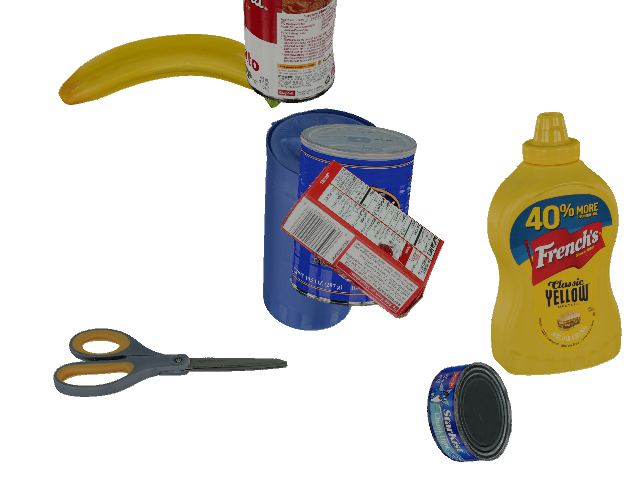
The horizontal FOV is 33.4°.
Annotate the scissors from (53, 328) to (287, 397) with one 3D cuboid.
[{"bbox_3d":[-0.140,0.102,0.961,0.201,0.016,0.096,-8,33,-18],"label":"scissors"}]

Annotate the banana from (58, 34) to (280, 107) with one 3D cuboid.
[{"bbox_3d":[-0.135,-0.155,0.964,0.197,0.069,0.037,-1,-33,-4],"label":"banana"}]

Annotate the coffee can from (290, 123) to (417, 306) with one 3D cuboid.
[{"bbox_3d":[0.028,-0.025,0.960,0.103,0.140,0.103,4,19,-2],"label":"coffee can"}]

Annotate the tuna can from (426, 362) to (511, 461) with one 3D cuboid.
[{"bbox_3d":[0.131,0.152,0.942,0.034,0.086,0.085,-14,-10,40],"label":"tuna can"}]

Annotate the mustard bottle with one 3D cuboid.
[{"bbox_3d":[0.173,0.001,0.791,0.096,0.191,0.058,-7,16,-8],"label":"mustard bottle"}]

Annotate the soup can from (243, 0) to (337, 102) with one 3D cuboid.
[{"bbox_3d":[-0.021,-0.158,0.756,0.068,0.102,0.068,1,45,-1],"label":"soup can"}]

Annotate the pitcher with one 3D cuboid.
[{"bbox_3d":[0.003,-0.011,1.196,0.145,0.243,0.149,5,40,-2],"label":"pitcher"}]

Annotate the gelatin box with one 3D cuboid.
[{"bbox_3d":[0.026,-0.002,0.633,0.089,0.030,0.073,38,25,-2],"label":"gelatin box"}]
